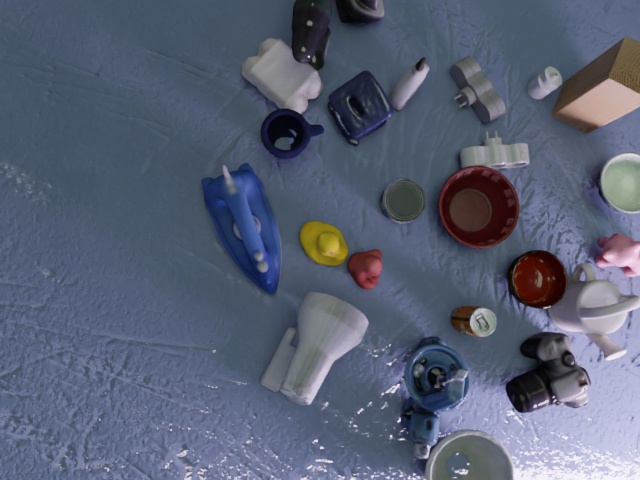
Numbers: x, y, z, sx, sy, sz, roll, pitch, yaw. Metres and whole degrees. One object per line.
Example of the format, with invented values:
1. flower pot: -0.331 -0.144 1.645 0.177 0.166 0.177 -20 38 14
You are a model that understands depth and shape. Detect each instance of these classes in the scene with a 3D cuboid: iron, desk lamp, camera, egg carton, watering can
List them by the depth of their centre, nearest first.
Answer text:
1. desk lamp: -0.013 0.196 0.994 0.118 0.213 0.203 28 83 -1
2. iron: -0.129 -0.016 1.040 0.118 0.141 0.258 -23 87 -7
3. watering can: 0.515 0.130 1.057 0.101 0.194 0.173 -35 88 -7
4. camera: 0.424 0.261 1.083 0.137 0.100 0.143 -20 86 -6
5. egg carton: -0.071 -0.316 1.111 0.150 0.069 0.107 40 83 0

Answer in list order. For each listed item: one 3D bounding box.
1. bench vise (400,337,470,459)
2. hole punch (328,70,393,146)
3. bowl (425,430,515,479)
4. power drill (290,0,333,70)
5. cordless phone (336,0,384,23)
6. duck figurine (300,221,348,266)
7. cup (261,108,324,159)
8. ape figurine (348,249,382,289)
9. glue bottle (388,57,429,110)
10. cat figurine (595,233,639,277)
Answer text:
1. bench vise: 0.214 0.280 1.002 0.121 0.219 0.207 -5 85 -5
2. hole punch: 0.076 -0.254 1.107 0.101 0.091 0.109 -31 88 -7
3. bowl: 0.269 0.430 1.066 0.167 0.074 0.167 1 84 -5
4. power drill: -0.014 -0.399 1.054 0.075 0.208 0.230 11 84 -3
5. cordless phone: 0.081 -0.510 1.085 0.094 0.185 0.147 -17 86 -6
6. duck figurine: 0.010 0.004 1.079 0.104 0.086 0.077 39 83 0
7. cup: -0.053 -0.195 1.088 0.118 0.095 0.092 -9 85 -6
8. ape figurine: 0.092 0.051 1.078 0.076 0.092 0.078 37 83 0
9. glue bottle: 0.174 -0.305 1.079 0.037 0.173 0.078 40 83 0
10. cat figurine: 0.598 0.026 1.112 0.128 0.117 0.067 15 83 -3
